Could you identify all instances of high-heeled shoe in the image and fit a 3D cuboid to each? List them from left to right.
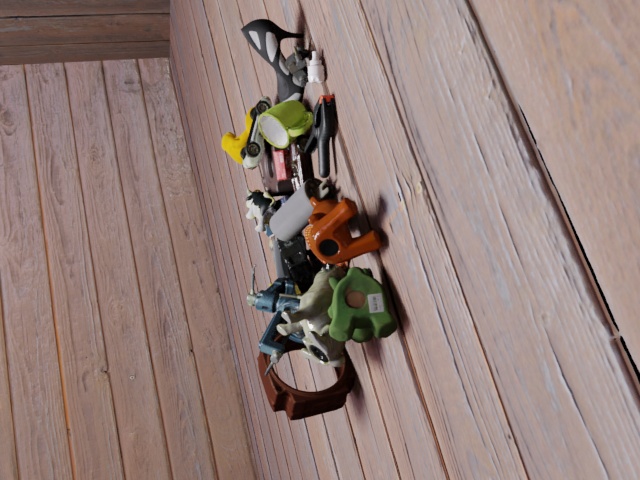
[{"bbox_3d":[-0.116,-0.384,1.245,0.086,0.145,0.248,-117,27,-43],"label":"high-heeled shoe"}]

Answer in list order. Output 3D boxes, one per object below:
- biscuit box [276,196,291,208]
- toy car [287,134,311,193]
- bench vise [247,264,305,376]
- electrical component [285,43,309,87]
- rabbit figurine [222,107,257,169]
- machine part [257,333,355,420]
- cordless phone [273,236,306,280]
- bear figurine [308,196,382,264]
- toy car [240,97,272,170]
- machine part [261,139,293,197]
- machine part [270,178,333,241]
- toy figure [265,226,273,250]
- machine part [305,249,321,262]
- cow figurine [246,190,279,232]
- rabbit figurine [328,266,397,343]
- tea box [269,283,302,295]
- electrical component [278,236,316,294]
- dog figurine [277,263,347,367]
[{"bbox_3d":[-0.090,-0.080,1.447,0.203,0.059,0.062,173,88,-71],"label":"biscuit box"},{"bbox_3d":[-0.046,-0.157,1.301,0.089,0.053,0.202,-170,72,-67],"label":"toy car"},{"bbox_3d":[-0.084,0.182,1.223,0.241,0.224,0.128,-62,-10,-53],"label":"bench vise"},{"bbox_3d":[-0.043,-0.378,1.158,0.078,0.045,0.102,49,-158,-19],"label":"electrical component"},{"bbox_3d":[-0.205,-0.308,1.598,0.162,0.122,0.173,58,132,43],"label":"rabbit figurine"},{"bbox_3d":[-0.033,0.302,1.255,0.202,0.201,0.087,-118,28,-43],"label":"machine part"},{"bbox_3d":[-0.100,0.040,1.508,0.184,0.089,0.146,-159,61,-73],"label":"cordless phone"},{"bbox_3d":[0.042,-0.035,1.056,0.120,0.132,0.196,51,-158,-16],"label":"bear figurine"},{"bbox_3d":[-0.167,-0.287,1.438,0.073,0.056,0.201,173,112,-68],"label":"toy car"},{"bbox_3d":[-0.119,-0.202,1.481,0.179,0.056,0.179,172,90,-70],"label":"machine part"},{"bbox_3d":[-0.046,-0.067,1.231,0.243,0.079,0.079,-41,59,48],"label":"machine part"},{"bbox_3d":[-0.136,-0.017,1.622,0.064,0.058,0.154,29,-142,-63],"label":"toy figure"},{"bbox_3d":[-0.003,-0.004,1.272,0.084,0.039,0.138,60,151,36],"label":"machine part"},{"bbox_3d":[-0.159,-0.097,1.441,0.168,0.068,0.098,-131,42,-52],"label":"cow figurine"},{"bbox_3d":[0.066,0.135,1.035,0.170,0.121,0.159,84,171,-61],"label":"rabbit figurine"},{"bbox_3d":[-0.068,0.157,1.447,0.170,0.098,0.068,-155,58,-69],"label":"tea box"},{"bbox_3d":[-0.051,0.065,1.355,0.115,0.058,0.134,-117,2,-47],"label":"electrical component"},{"bbox_3d":[0.027,0.152,1.129,0.172,0.190,0.121,47,150,3],"label":"dog figurine"}]
